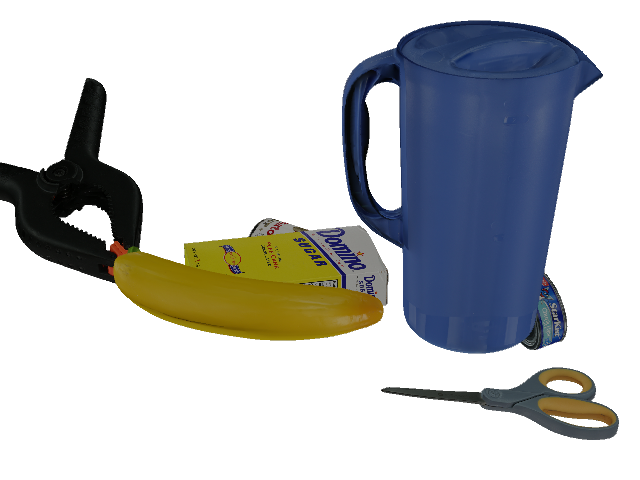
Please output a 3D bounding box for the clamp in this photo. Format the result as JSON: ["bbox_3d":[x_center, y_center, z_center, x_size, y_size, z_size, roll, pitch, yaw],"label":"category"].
[{"bbox_3d":[-0.191,-0.047,0.814,0.164,0.036,0.210,-34,56,-28],"label":"clamp"}]

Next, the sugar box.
[{"bbox_3d":[-0.033,0.030,0.989,0.176,0.048,0.093,-9,30,-10],"label":"sugar box"}]

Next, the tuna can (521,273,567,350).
[{"bbox_3d":[0.230,0.075,1.158,0.033,0.086,0.086,-18,4,-13],"label":"tuna can"}]

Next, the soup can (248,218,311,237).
[{"bbox_3d":[-0.027,0.019,1.219,0.102,0.068,0.068,19,10,32],"label":"soup can"}]

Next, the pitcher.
[{"bbox_3d":[0.111,-0.039,0.821,0.149,0.243,0.144,24,36,37],"label":"pitcher"}]

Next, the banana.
[{"bbox_3d":[-0.061,0.033,0.680,0.198,0.037,0.069,13,33,24],"label":"banana"}]

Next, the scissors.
[{"bbox_3d":[0.159,0.130,0.934,0.202,0.016,0.096,13,29,9],"label":"scissors"}]
